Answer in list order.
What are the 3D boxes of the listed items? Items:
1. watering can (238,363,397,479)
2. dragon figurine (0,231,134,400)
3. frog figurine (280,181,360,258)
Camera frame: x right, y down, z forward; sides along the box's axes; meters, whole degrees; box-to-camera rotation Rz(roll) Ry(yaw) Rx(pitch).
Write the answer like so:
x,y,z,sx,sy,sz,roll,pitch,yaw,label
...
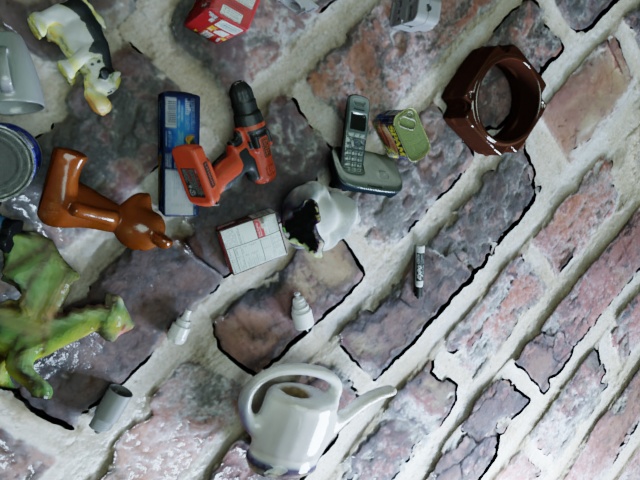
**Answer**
x,y,z,sx,sy,sz,roll,pitch,yaw,label
-0.010,0.362,1.028,0.346,0.105,0.224,17,93,-27,watering can
-0.488,0.100,0.780,0.407,0.121,0.246,25,72,-28,dragon figurine
0.003,-0.049,0.979,0.162,0.122,0.136,-37,110,-53,frog figurine
